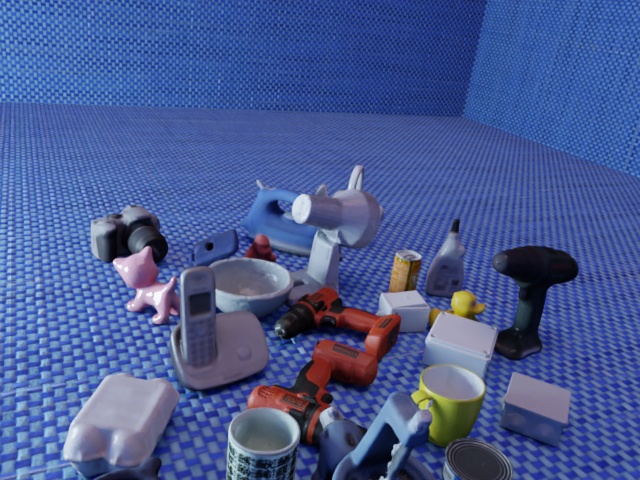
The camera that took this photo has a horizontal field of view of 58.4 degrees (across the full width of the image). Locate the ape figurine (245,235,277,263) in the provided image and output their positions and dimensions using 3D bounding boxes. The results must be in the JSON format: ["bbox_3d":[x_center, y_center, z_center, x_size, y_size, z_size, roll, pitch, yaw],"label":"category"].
[{"bbox_3d":[-0.125,0.034,1.193,0.078,0.092,0.076,-5,26,-28],"label":"ape figurine"}]

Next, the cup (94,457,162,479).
[{"bbox_3d":[-0.191,0.284,0.568,0.091,0.095,0.118,11,23,8],"label":"cup"}]

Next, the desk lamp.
[{"bbox_3d":[0.011,0.004,1.147,0.204,0.213,0.117,-11,29,-37],"label":"desk lamp"}]

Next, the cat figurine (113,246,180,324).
[{"bbox_3d":[-0.301,0.072,1.013,0.127,0.118,0.067,17,25,23],"label":"cat figurine"}]

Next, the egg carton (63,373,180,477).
[{"bbox_3d":[-0.244,0.229,0.717,0.107,0.069,0.150,8,23,2],"label":"egg carton"}]

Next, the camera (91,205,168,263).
[{"bbox_3d":[-0.389,-0.008,1.199,0.144,0.101,0.136,-12,29,-38],"label":"camera"}]

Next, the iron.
[{"bbox_3d":[-0.055,-0.051,1.352,0.257,0.141,0.119,16,24,20],"label":"iron"}]

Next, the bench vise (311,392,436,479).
[{"bbox_3d":[0.047,0.234,0.599,0.122,0.220,0.206,-14,31,-41],"label":"bench vise"}]

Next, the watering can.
[{"bbox_3d":[0.073,-0.092,1.421,0.173,0.194,0.101,5,23,-5],"label":"watering can"}]

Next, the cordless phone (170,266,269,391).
[{"bbox_3d":[-0.147,0.122,0.853,0.148,0.185,0.093,-11,29,-37],"label":"cordless phone"}]

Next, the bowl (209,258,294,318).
[{"bbox_3d":[-0.134,0.099,1.057,0.167,0.075,0.167,6,23,-2],"label":"bowl"}]

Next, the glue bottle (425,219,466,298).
[{"bbox_3d":[0.272,0.037,1.203,0.078,0.173,0.037,6,23,-2],"label":"glue bottle"}]

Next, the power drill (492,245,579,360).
[{"bbox_3d":[0.370,0.103,1.028,0.230,0.208,0.075,-10,28,-36],"label":"power drill"}]

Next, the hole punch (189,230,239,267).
[{"bbox_3d":[-0.216,0.031,1.172,0.101,0.091,0.108,2,23,-13],"label":"hole punch"}]

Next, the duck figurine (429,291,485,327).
[{"bbox_3d":[0.260,0.136,1.077,0.104,0.086,0.077,8,23,3],"label":"duck figurine"}]
